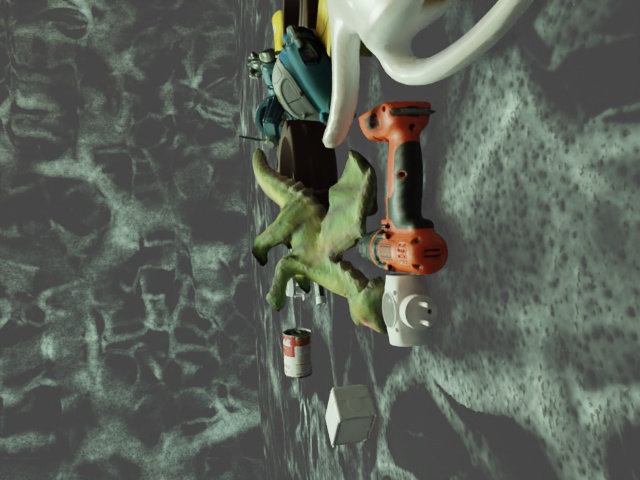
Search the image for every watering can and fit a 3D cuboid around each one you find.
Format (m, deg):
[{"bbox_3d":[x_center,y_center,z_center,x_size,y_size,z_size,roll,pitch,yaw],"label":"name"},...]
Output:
[{"bbox_3d":[0.047,-0.230,0.455,0.343,0.105,0.225,-31,87,56],"label":"watering can"}]

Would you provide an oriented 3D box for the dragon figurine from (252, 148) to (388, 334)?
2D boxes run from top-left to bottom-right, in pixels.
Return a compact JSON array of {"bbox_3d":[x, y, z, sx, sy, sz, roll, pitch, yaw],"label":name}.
[{"bbox_3d":[0.002,-0.040,0.797,0.239,0.122,0.418,-37,60,33],"label":"dragon figurine"}]
